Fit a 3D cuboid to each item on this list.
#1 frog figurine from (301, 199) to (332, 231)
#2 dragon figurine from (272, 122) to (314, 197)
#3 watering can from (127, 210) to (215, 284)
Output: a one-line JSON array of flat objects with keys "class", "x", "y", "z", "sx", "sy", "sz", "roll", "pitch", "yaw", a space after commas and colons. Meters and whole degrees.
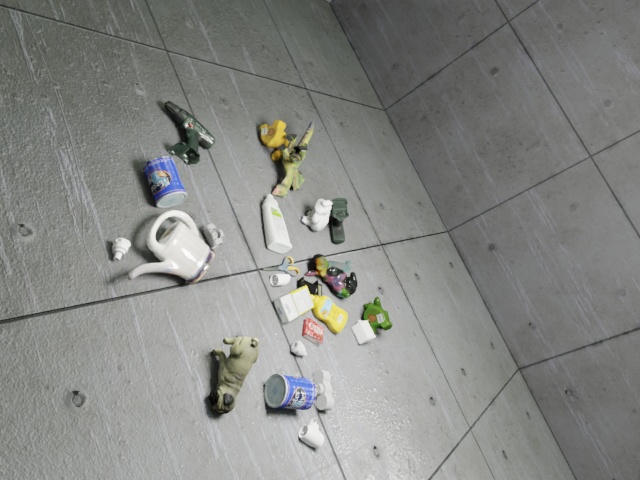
[{"class": "frog figurine", "x": 0.007, "y": -0.115, "z": 2.276, "sx": 0.138, "sy": 0.157, "sz": 0.123, "roll": -21, "pitch": 82, "yaw": -58}, {"class": "dragon figurine", "x": -0.105, "y": -0.339, "z": 2.316, "sx": 0.122, "sy": 0.237, "sz": 0.419, "roll": 18, "pitch": 45, "yaw": 17}, {"class": "watering can", "x": -0.443, "y": 0.052, "z": 1.569, "sx": 0.222, "sy": 0.103, "sz": 0.356, "roll": 44, "pitch": 33, "yaw": -23}]
